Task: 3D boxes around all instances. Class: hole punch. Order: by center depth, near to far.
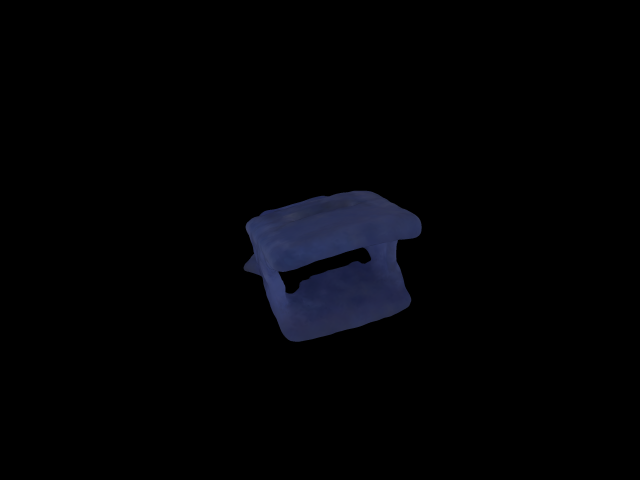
[{"bbox_3d":[0.004,0.001,0.400,0.109,0.091,0.101,-15,46,-15],"label":"hole punch"}]
